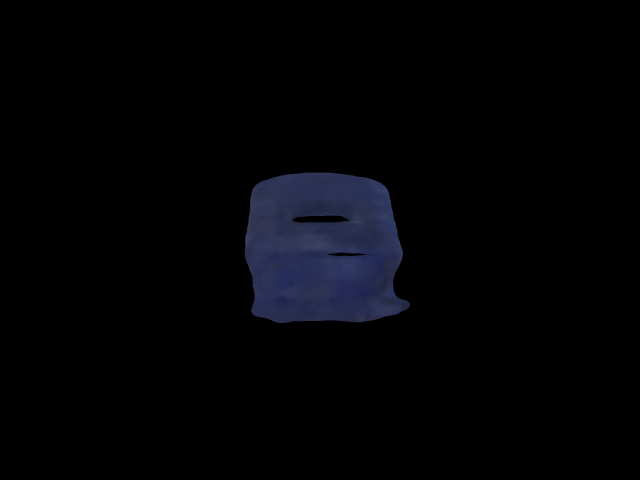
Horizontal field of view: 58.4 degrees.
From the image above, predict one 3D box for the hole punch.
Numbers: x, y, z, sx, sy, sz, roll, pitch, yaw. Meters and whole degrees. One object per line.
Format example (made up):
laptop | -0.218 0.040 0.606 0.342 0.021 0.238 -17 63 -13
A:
hole punch | 0.004 0.001 0.400 0.108 0.091 0.101 -1 11 -3
